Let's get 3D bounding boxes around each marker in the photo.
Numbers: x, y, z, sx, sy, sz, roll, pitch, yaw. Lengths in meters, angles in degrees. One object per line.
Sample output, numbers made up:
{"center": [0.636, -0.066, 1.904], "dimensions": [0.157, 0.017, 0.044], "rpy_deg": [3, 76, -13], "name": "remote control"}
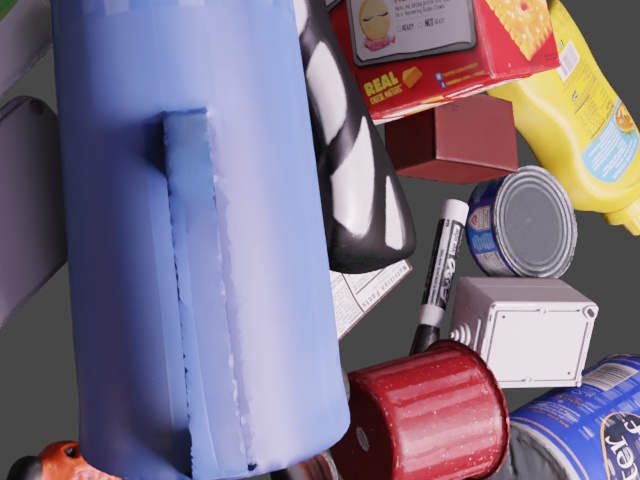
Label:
{"center": [0.082, 0.030, 0.736], "dimensions": [0.020, 0.020, 0.121], "rpy_deg": [25, 69, -31], "name": "marker"}

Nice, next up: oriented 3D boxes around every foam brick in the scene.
{"center": [0.091, -0.071, 0.738], "dimensions": [0.078, 0.051, 0.053], "rpy_deg": [6, 78, -35], "name": "foam brick"}

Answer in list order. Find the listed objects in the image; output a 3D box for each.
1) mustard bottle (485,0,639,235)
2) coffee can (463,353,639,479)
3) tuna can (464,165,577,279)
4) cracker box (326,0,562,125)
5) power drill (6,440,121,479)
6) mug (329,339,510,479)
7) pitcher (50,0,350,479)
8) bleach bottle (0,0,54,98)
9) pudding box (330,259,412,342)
{"center": [0.199, -0.081, 0.813], "dimensions": [0.191, 0.058, 0.096], "rpy_deg": [52, 51, -18], "name": "mustard bottle"}
{"center": [0.183, 0.149, 0.739], "dimensions": [0.140, 0.103, 0.103], "rpy_deg": [-20, 95, -37], "name": "coffee can"}
{"center": [0.147, -0.010, 0.780], "dimensions": [0.085, 0.034, 0.086], "rpy_deg": [6, 79, -35], "name": "tuna can"}
{"center": [0.043, -0.185, 0.651], "dimensions": [0.071, 0.164, 0.214], "rpy_deg": [-14, 92, -39], "name": "cracker box"}
{"center": [-0.193, 0.168, 0.494], "dimensions": [0.187, 0.057, 0.184], "rpy_deg": [26, 65, -33], "name": "power drill"}
{"center": [0.054, 0.125, 0.668], "dimensions": [0.081, 0.093, 0.117], "rpy_deg": [-10, 125, -32], "name": "mug"}
{"center": [-0.058, -0.016, 0.494], "dimensions": [0.144, 0.149, 0.243], "rpy_deg": [-18, 107, -48], "name": "pitcher"}
{"center": [-0.243, -0.161, 0.504], "dimensions": [0.250, 0.068, 0.102], "rpy_deg": [47, 59, -18], "name": "bleach bottle"}
{"center": [-0.004, 0.001, 0.666], "dimensions": [0.089, 0.039, 0.113], "rpy_deg": [-41, 108, -34], "name": "pudding box"}
